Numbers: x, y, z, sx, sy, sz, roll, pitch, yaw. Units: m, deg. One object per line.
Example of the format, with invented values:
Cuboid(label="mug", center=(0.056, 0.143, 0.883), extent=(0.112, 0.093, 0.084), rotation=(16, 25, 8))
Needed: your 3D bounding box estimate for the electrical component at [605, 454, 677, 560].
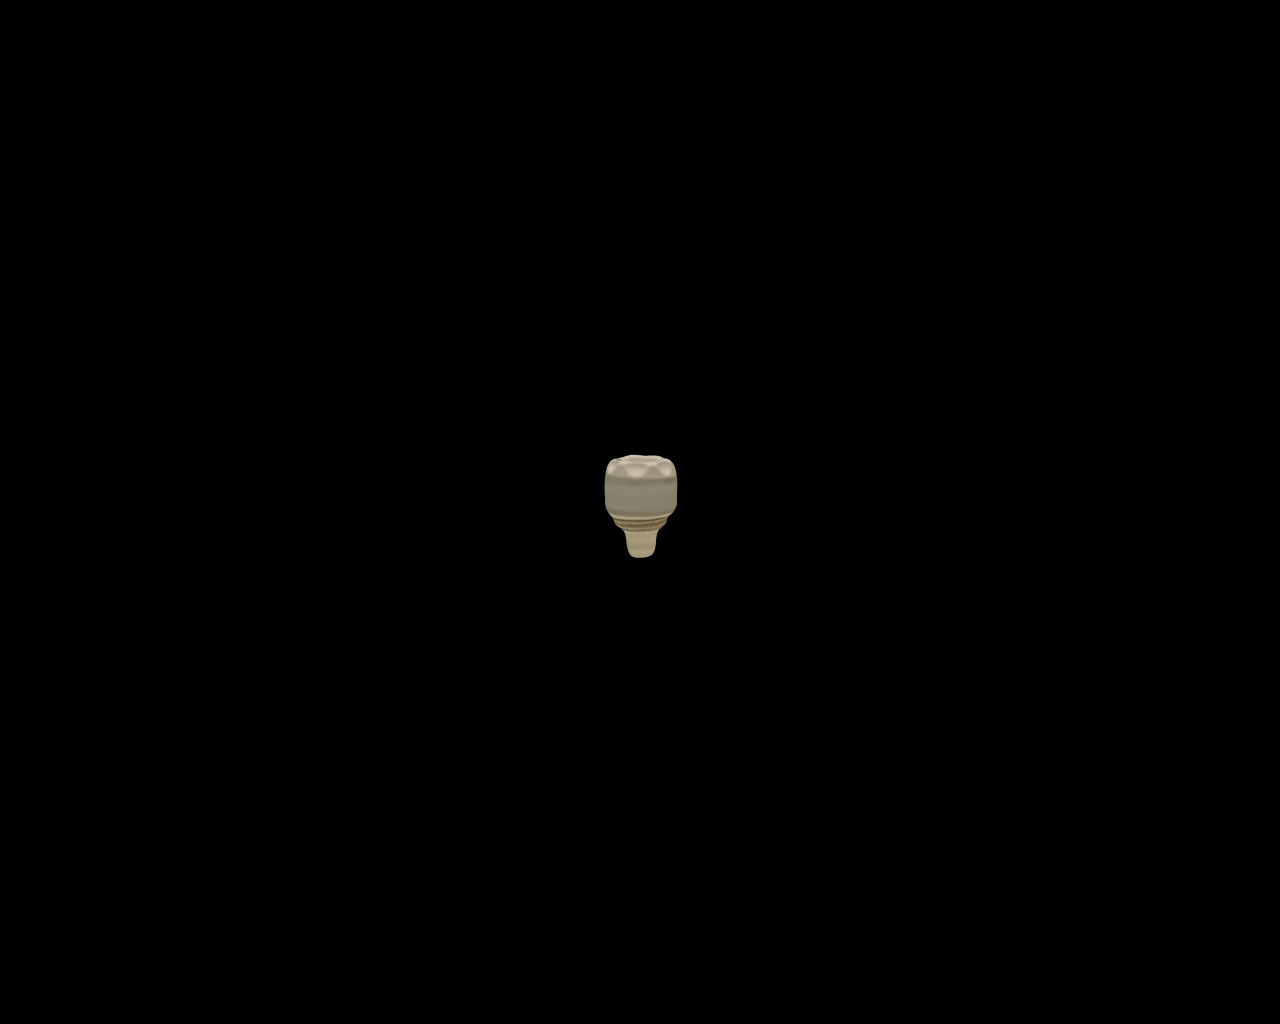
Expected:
Cuboid(label="electrical component", center=(0.001, -0.003, 0.650), extent=(0.043, 0.062, 0.043), rotation=(0, 11, 0))
